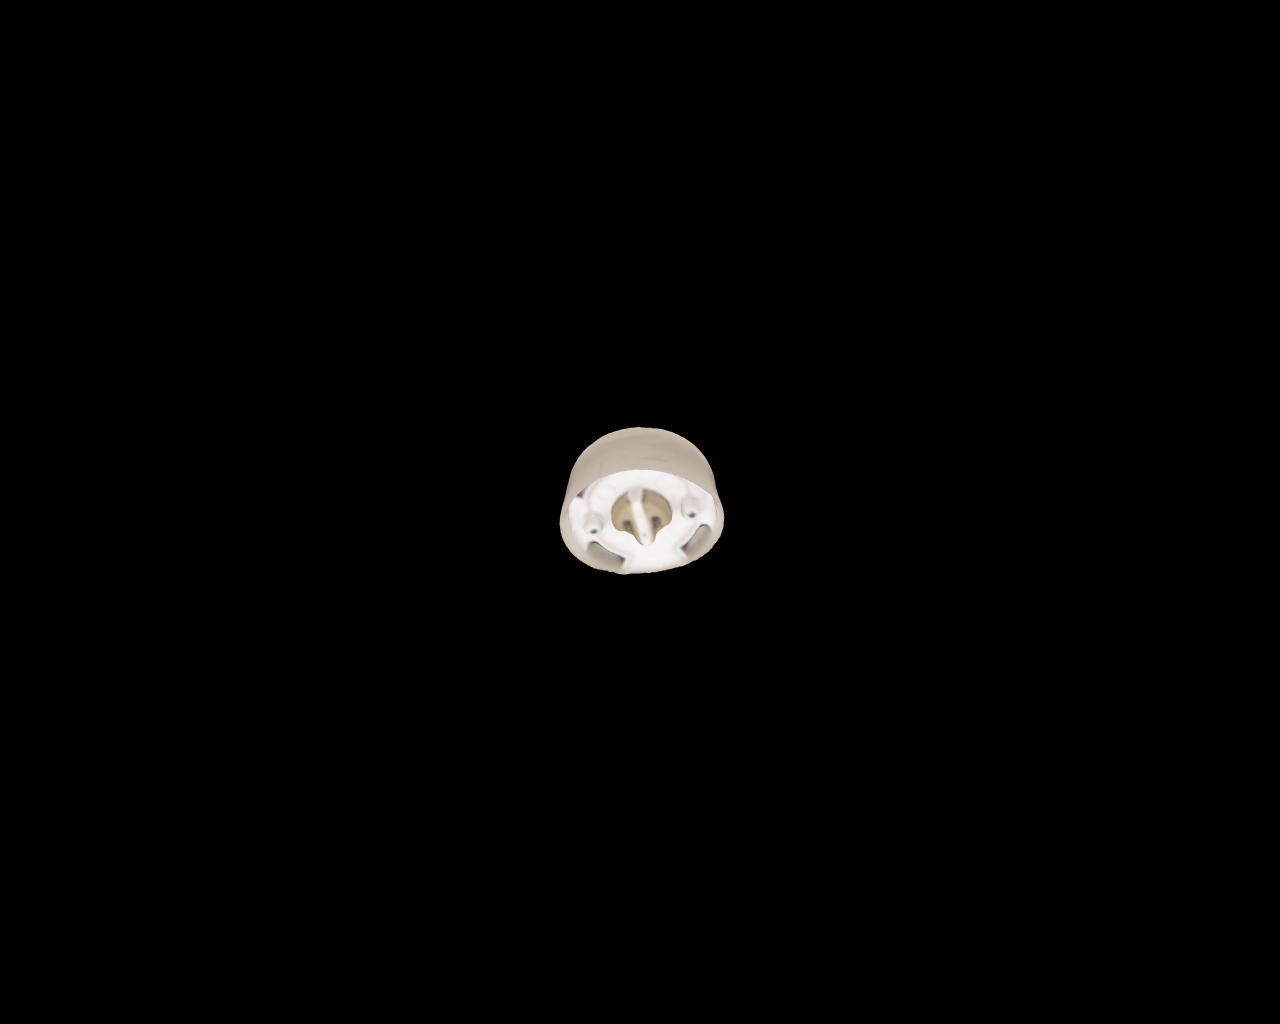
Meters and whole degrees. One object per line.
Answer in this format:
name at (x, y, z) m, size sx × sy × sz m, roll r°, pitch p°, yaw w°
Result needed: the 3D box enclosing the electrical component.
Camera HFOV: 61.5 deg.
electrical component at (0.001, -0.003, 0.650) m, size 0.099 × 0.099 × 0.064 m, roll 0°, pitch 37°, yaw 0°
